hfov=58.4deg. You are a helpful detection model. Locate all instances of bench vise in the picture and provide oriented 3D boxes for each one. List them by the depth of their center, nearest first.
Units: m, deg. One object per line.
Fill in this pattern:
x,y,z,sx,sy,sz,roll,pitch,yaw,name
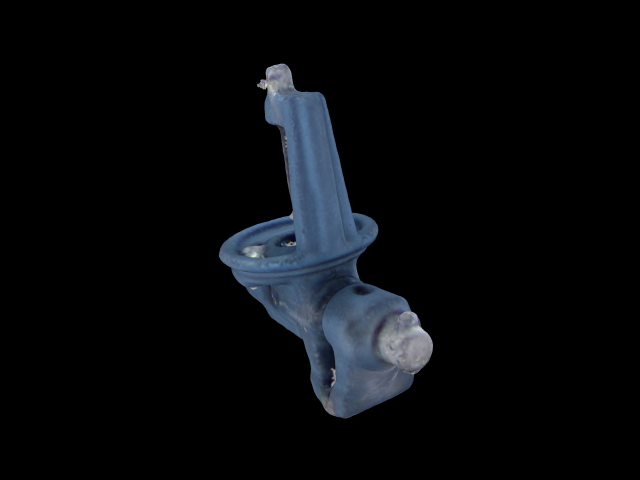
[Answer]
0.012,-0.003,0.408,0.206,0.220,0.122,24,39,34,bench vise
